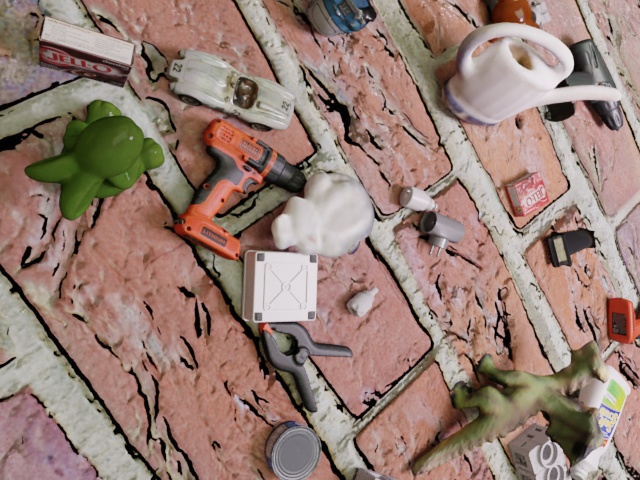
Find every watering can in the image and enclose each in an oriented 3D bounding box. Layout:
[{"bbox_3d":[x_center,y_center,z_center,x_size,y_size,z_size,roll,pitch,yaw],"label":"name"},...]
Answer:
[{"bbox_3d":[0.385,-0.290,0.982,0.346,0.221,0.106,18,62,-26],"label":"watering can"}]

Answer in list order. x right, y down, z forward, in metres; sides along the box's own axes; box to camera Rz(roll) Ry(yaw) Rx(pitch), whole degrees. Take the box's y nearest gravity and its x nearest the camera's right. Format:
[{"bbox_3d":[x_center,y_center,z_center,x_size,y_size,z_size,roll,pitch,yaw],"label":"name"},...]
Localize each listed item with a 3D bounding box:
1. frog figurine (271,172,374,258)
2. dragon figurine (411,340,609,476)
[{"bbox_3d":[0.002,-0.040,0.799,0.159,0.122,0.138,2,80,-44],"label":"frog figurine"},{"bbox_3d":[0.373,0.319,0.924,0.416,0.242,0.121,-38,110,-26],"label":"dragon figurine"}]
